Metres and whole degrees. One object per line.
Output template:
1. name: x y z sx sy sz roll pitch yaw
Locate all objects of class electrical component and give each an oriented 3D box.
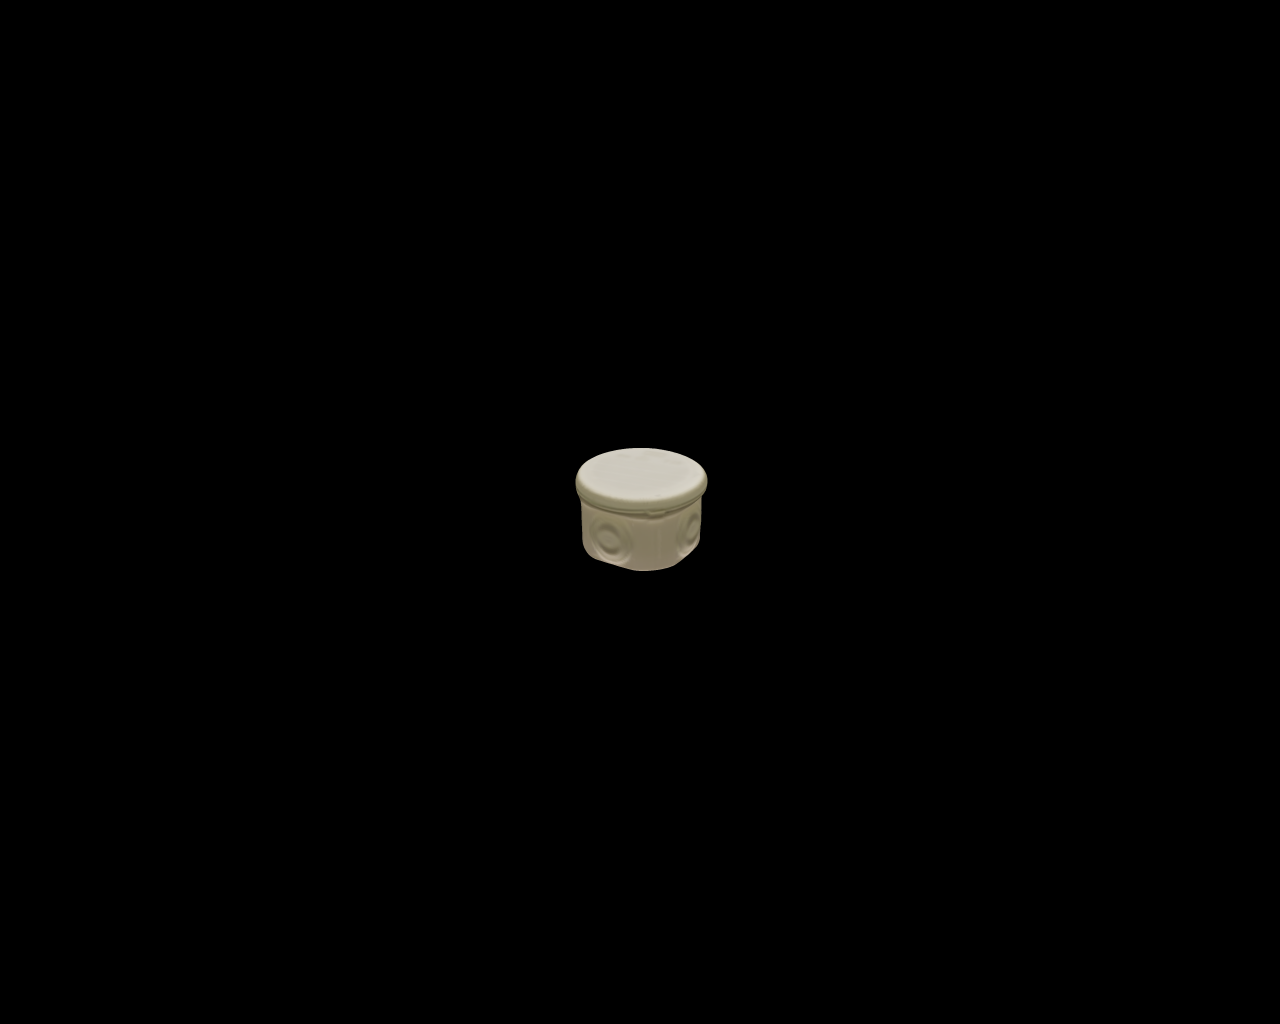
1. electrical component: 0.001 -0.003 0.650 0.080 0.050 0.080 0 27 0
